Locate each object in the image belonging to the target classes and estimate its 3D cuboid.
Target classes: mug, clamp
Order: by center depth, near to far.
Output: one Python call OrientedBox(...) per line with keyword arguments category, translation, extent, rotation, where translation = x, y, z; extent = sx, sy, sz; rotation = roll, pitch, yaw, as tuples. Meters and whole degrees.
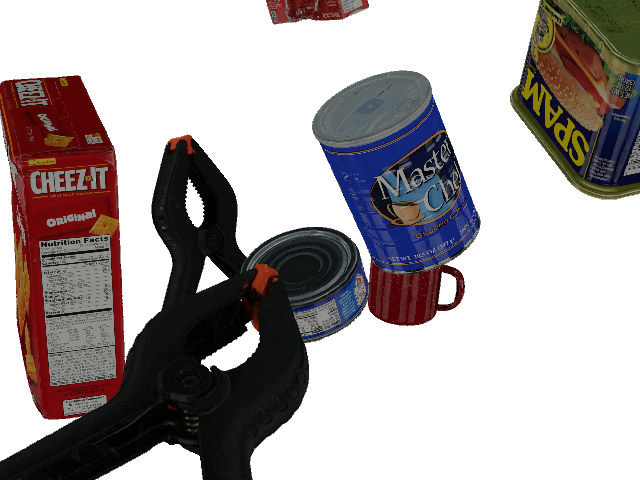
OrientedBox(category="clamp", translation=(-0.046, 0.076, 0.436), extent=(0.120, 0.039, 0.171), rotation=(25, 48, 18))
OrientedBox(category="clamp", translation=(-0.103, 0.005, 1.015), extent=(0.036, 0.210, 0.164), rotation=(-7, 0, 44))
OrientedBox(category="mug", translation=(0.109, 0.048, 1.227), extent=(0.117, 0.081, 0.093), rotation=(11, 25, 18))

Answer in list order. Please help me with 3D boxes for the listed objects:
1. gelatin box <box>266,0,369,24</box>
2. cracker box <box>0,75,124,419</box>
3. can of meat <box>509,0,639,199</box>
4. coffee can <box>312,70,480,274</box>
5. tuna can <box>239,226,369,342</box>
OrientedBox(category="gelatin box", translation=(-0.012, -0.196, 0.767), extent=(0.030, 0.073, 0.089), rotation=(-31, 25, -31))
OrientedBox(category="cracker box", translation=(-0.198, 0.002, 0.809), extent=(0.072, 0.214, 0.164), rotation=(-7, 28, -19))
OrientedBox(category="can of meat", translation=(0.149, -0.087, 0.563), extent=(0.057, 0.084, 0.102), rotation=(-12, 48, -16))
OrientedBox(category="coffee can", translation=(0.066, -0.057, 0.902), extent=(0.103, 0.140, 0.103), rotation=(-18, 32, 12))
OrientedBox(category="tuna can", translation=(-0.012, 0.029, 0.727), extent=(0.086, 0.034, 0.086), rotation=(-11, 37, 8))
